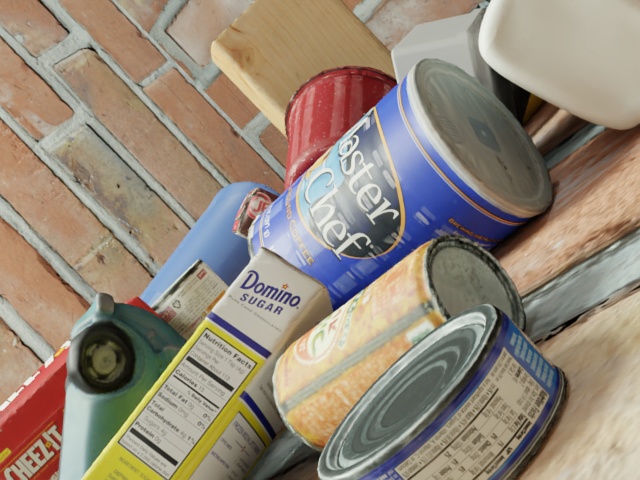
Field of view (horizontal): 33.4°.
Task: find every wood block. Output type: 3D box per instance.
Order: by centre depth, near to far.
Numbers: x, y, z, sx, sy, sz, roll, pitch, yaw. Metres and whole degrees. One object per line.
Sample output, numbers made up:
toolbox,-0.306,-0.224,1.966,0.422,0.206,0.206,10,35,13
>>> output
wood block,0.023,-0.095,0.792,0.091,0.206,0.090,-45,5,-3

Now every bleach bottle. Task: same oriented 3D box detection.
bleach bottle,0.146,-0.124,0.645,0.068,0.102,0.250,-60,0,15

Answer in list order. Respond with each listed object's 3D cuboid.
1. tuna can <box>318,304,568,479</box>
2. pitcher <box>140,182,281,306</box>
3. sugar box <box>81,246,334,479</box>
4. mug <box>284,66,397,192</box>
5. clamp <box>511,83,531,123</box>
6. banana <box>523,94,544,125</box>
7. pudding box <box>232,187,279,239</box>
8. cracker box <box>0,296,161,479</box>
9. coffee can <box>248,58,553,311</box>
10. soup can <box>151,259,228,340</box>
tuna can,0.040,0.062,0.361,0.086,0.034,0.086,-44,5,5
pitcher,-0.119,0.057,1.160,0.242,0.145,0.149,-54,-25,-47
sugar box,-0.058,0.095,0.515,0.176,0.048,0.093,-55,-18,-16
mug,0.026,-0.044,0.693,0.093,0.117,0.081,-21,34,20
clamp,0.133,-0.138,0.821,0.120,0.039,0.171,121,162,-66
banana,0.192,-0.148,0.880,0.197,0.037,0.070,-45,-25,-44
pudding box,-0.005,0.001,0.754,0.039,0.113,0.090,-64,6,-1
cracker box,-0.198,0.129,0.839,0.164,0.072,0.214,-45,7,-20
coffee can,0.042,-0.017,0.593,0.140,0.103,0.102,-42,5,31
soup can,-0.084,0.074,0.856,0.068,0.102,0.068,-44,5,4
